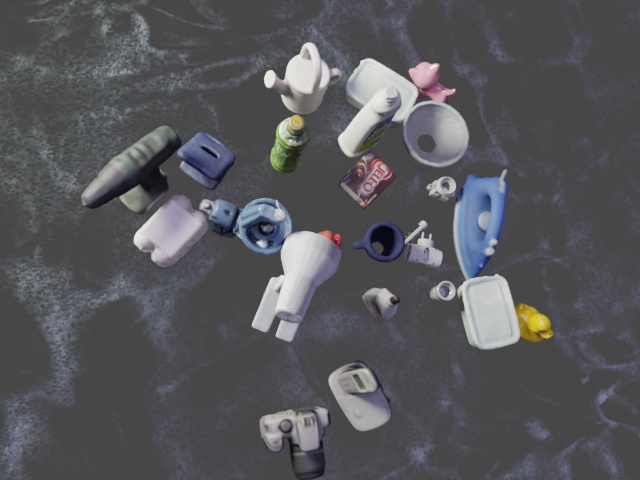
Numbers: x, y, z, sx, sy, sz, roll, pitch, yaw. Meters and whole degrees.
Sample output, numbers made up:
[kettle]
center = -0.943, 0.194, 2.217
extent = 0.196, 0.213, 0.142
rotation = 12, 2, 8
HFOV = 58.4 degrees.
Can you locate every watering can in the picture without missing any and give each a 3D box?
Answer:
[watering can]
center = -0.035, -0.365, 1.292
extent = 0.173, 0.194, 0.101
rotation = -35, 86, -15

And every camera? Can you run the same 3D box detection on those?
[camera]
center = -0.044, 0.419, 1.173
extent = 0.143, 0.100, 0.137
rotation = -6, 79, -12

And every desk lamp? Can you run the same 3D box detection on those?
[desk lamp]
center = -0.049, 0.100, 1.181
extent = 0.118, 0.213, 0.203
rotation = 22, 75, -5

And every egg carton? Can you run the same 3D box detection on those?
[egg carton]
center = -0.316, -0.019, 1.231
extent = 0.107, 0.069, 0.150
rotation = 40, 74, 0

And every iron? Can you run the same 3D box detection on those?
[iron]
center = 0.388, -0.035, 1.329
extent = 0.119, 0.141, 0.258
rotation = 11, 76, -8

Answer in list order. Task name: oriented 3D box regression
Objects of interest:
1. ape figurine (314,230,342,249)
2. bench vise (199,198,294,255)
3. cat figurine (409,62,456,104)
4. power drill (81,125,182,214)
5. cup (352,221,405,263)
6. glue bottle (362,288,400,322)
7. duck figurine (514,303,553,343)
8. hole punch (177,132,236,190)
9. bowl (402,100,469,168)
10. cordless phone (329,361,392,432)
[ape figurine]
center = 0.012, 0.005, 1.275
extent = 0.078, 0.092, 0.076
rotation = 20, 75, -6
[bench vise]
center = -0.147, -0.033, 1.187
extent = 0.207, 0.219, 0.121
rotation = 2, 78, -10
[cat figurine]
center = 0.272, -0.382, 1.392
extent = 0.128, 0.117, 0.067
rotation = 32, 75, -2
[power drill]
center = -0.375, -0.126, 1.170
extent = 0.075, 0.208, 0.230
rotation = 41, 74, 0
[cup]
center = 0.123, 0.014, 1.293
extent = 0.118, 0.095, 0.092
rotation = -8, 80, -12
[glue bottle]
center = 0.140, 0.135, 1.230
extent = 0.037, 0.173, 0.078
rotation = -35, 86, -15
[duck figurine]
center = 0.496, 0.191, 1.330
extent = 0.077, 0.086, 0.104
rotation = -39, 87, -15
[hole punch]
center = -0.251, -0.183, 1.266
extent = 0.108, 0.091, 0.101
rotation = 34, 74, -2
[bowl]
center = 0.270, -0.245, 1.385
extent = 0.167, 0.074, 0.167
rotation = 2, 78, -10
[cordless phone]
center = 0.096, 0.322, 1.176
extent = 0.094, 0.185, 0.147
rotation = -32, 85, -15
